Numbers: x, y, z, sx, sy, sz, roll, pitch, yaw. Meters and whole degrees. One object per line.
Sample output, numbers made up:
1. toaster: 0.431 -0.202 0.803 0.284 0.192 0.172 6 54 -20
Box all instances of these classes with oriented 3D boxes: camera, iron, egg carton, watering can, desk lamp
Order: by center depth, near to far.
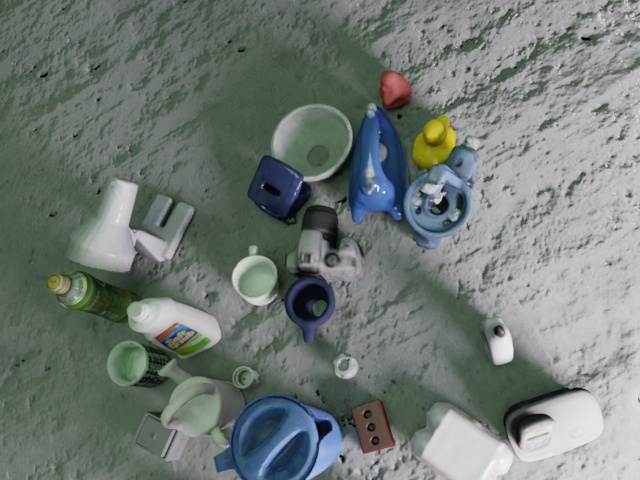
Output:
1. egg carton: 0.228 0.339 0.926 0.150 0.069 0.107 31 82 21
2. watering can: -0.214 0.282 0.984 0.172 0.194 0.101 23 79 20
3. camera: 0.010 0.004 1.071 0.143 0.101 0.137 1 73 14
4. iron: 0.102 -0.169 1.083 0.118 0.142 0.258 -4 71 13
5. desk lamp: -0.371 -0.024 1.112 0.117 0.214 0.203 20 78 19

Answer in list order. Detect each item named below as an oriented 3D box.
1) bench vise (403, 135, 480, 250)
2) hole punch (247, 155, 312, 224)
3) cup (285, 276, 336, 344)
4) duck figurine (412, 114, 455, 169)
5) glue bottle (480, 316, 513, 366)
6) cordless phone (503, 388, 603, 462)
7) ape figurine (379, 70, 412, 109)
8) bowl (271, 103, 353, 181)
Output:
1. bench vise: 0.208 -0.104 0.994 0.121 0.220 0.207 8 74 16
2. hole punch: -0.084 -0.098 1.133 0.108 0.091 0.101 31 82 21
3. cup: -0.009 0.133 1.037 0.091 0.095 0.118 -3 72 13
4. duck figurine: 0.215 -0.192 1.093 0.077 0.086 0.104 33 82 21
5. glue bottle: 0.283 0.155 0.916 0.037 0.173 0.078 -20 69 7
6. cordless phone: 0.353 0.273 0.854 0.147 0.185 0.094 -25 68 5
7. ape figurine: 0.144 -0.309 1.146 0.076 0.092 0.078 18 78 19
8. bowl: -0.010 -0.185 1.152 0.167 0.075 0.167 -4 71 12
